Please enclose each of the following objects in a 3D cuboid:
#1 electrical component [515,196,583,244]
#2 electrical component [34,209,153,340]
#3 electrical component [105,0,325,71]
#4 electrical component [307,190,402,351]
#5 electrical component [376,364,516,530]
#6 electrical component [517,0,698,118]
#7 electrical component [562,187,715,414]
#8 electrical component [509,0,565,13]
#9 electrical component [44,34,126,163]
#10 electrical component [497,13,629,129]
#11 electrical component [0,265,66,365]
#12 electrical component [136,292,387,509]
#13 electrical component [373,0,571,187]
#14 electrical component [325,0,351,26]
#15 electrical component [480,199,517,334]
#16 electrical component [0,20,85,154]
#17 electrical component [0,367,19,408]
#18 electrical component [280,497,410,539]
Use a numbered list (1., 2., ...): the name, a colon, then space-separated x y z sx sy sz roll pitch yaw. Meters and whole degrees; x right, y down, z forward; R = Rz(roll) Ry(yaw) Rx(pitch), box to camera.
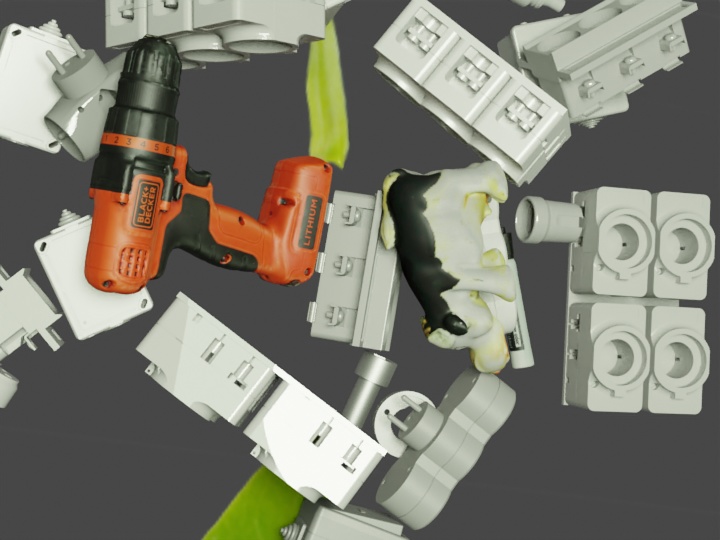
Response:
1. electrical component: 0.162 -0.042 0.918 0.046 0.040 0.040 4 88 -18
2. electrical component: -0.206 -0.001 0.824 0.062 0.061 0.096 -25 94 -12
3. electrical component: -0.109 -0.189 0.795 0.089 0.150 0.061 -1 91 -49
4. electrical component: 0.000 0.000 0.867 0.063 0.079 0.121 9 86 10
5. electrical component: 0.056 0.130 0.859 0.074 0.052 0.138 39 81 -9
6. electrical component: 0.201 -0.176 0.864 0.121 0.079 0.063 -30 117 -11
7. electrical component: 0.239 0.027 0.922 0.105 0.060 0.186 3 88 -12
8. electrical component: 0.148 -0.240 0.922 0.061 0.035 0.035 26 83 -13
9. electrical component: -0.196 -0.132 0.780 0.077 0.043 0.079 -45 126 -19
10. electrical component: 0.171 -0.167 0.918 0.100 0.048 0.099 -13 92 -12
11. electrical component: -0.265 0.036 0.821 0.064 0.042 0.081 -39 96 -7
12. electrical component: -0.076 0.103 0.809 0.186 0.105 0.060 37 81 3
13. electrical component: 0.088 -0.137 0.851 0.150 0.089 0.061 41 94 13
14. electrical component: -0.028 -0.227 0.858 0.076 0.083 0.047 -28 95 -12
15. electrical component: 0.079 -0.009 0.892 0.074 0.052 0.138 -10 91 -12
16. electrical component: -0.248 -0.143 0.816 0.062 0.061 0.096 18 91 -25
17. electrical component: -0.291 0.097 0.811 0.045 0.045 0.055 34 81 -10
18. electrical component: -0.016 0.215 0.860 0.096 0.062 0.061 24 84 -11
